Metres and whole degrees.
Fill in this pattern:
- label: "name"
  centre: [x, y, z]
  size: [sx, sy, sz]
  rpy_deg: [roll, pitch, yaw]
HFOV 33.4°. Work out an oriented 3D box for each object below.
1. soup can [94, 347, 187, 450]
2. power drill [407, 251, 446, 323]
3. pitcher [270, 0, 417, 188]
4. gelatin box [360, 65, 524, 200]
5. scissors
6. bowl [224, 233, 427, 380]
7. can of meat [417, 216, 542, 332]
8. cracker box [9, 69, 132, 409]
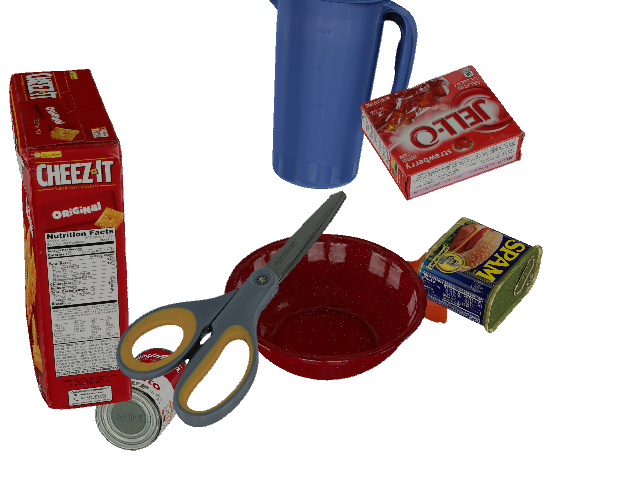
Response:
- label: "soup can"
  centre: [-0.174, 0.156, 1.055]
  size: [0.068, 0.068, 0.102]
  rpy_deg: [0, 15, 11]
- label: "power drill"
  centre: [0.051, 0.060, 1.228]
  size: [0.188, 0.057, 0.184]
  rpy_deg: [0, 28, 8]
- label: "pitcher"
  centre: [0.014, -0.188, 1.288]
  size: [0.144, 0.243, 0.149]
  rpy_deg: [-8, 29, -26]
- label: "gelatin box"
  centre: [0.082, -0.074, 0.723]
  size: [0.089, 0.073, 0.030]
  rpy_deg: [-20, -36, -11]
- label: "scissors"
  centre: [-0.057, 0.030, 0.675]
  size: [0.096, 0.201, 0.016]
  rpy_deg: [12, -41, 13]
- label: "bowl"
  centre: [0.004, 0.062, 0.864]
  size: [0.162, 0.055, 0.162]
  rpy_deg: [1, 36, -1]
- label: "can of meat"
  centre: [0.151, 0.030, 1.026]
  size: [0.084, 0.057, 0.101]
  rpy_deg: [26, 45, 27]
- label: "cracker box"
  centre: [-0.194, -0.004, 0.818]
  size: [0.072, 0.214, 0.164]
  rpy_deg: [-7, 28, -17]
